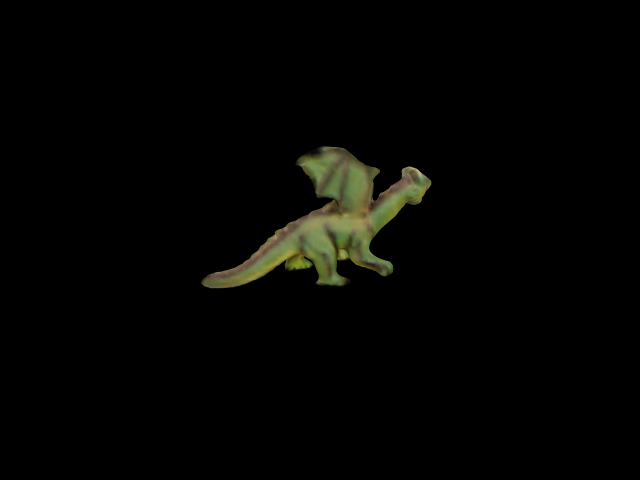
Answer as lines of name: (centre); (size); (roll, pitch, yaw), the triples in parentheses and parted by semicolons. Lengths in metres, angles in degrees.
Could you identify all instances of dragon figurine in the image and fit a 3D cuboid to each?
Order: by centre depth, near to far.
dragon figurine: (0.003, -0.043, 0.850); (0.411, 0.238, 0.124); (-9, 29, -16)
